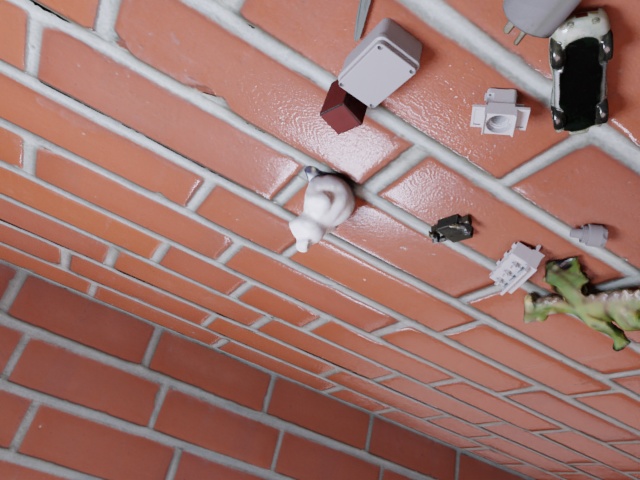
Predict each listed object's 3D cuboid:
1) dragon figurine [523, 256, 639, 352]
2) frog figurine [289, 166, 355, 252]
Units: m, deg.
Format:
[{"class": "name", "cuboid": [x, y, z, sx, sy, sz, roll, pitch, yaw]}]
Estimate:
[{"class": "dragon figurine", "cuboid": [0.597, 0.117, 1.100, 0.242, 0.125, 0.402, 30, -33, -6]}, {"class": "frog figurine", "cuboid": [0.003, -0.052, 1.043, 0.123, 0.163, 0.134, 10, -31, 8]}]
